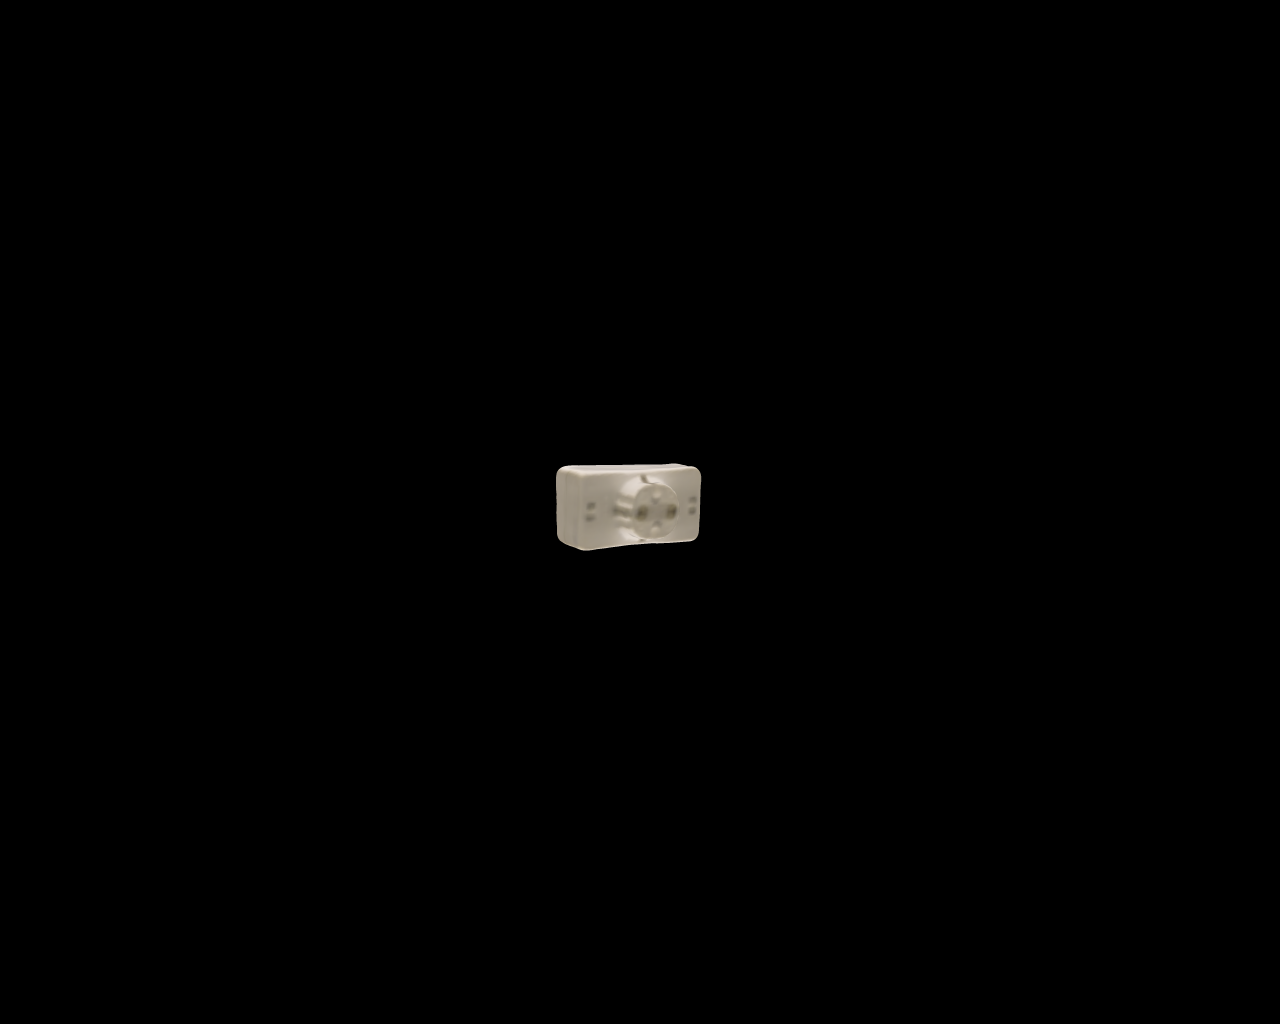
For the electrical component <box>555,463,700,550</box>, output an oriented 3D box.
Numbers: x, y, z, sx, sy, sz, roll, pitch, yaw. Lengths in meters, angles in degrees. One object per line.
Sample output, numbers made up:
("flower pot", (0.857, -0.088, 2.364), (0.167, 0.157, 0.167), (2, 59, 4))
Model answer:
("electrical component", (0.001, -0.003, 0.650), (0.083, 0.047, 0.076), (-3, 8, -26))
